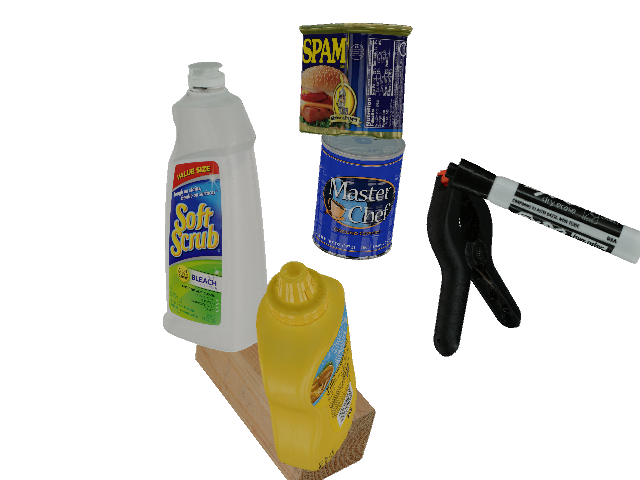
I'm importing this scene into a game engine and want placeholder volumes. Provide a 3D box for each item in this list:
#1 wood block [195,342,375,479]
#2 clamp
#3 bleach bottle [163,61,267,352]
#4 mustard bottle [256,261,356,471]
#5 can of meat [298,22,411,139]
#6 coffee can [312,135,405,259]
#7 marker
[{"bbox_3d":[-0.042,0.156,1.159,0.090,0.090,0.206,-20,51,-30],"label":"wood block"},{"bbox_3d":[0.130,0.022,0.991,0.039,0.171,0.120,-11,11,40],"label":"clamp"},{"bbox_3d":[-0.098,-0.031,0.939,0.103,0.251,0.067,14,27,35],"label":"bleach bottle"},{"bbox_3d":[-0.010,0.079,0.756,0.058,0.096,0.191,14,-36,15],"label":"mustard bottle"},{"bbox_3d":[0.024,-0.123,0.822,0.057,0.084,0.102,-2,10,-29],"label":"can of meat"},{"bbox_3d":[0.046,-0.061,1.329,0.103,0.140,0.103,4,27,-2],"label":"coffee can"},{"bbox_3d":[0.130,-0.018,0.622,0.121,0.020,0.020,23,3,8],"label":"marker"}]
